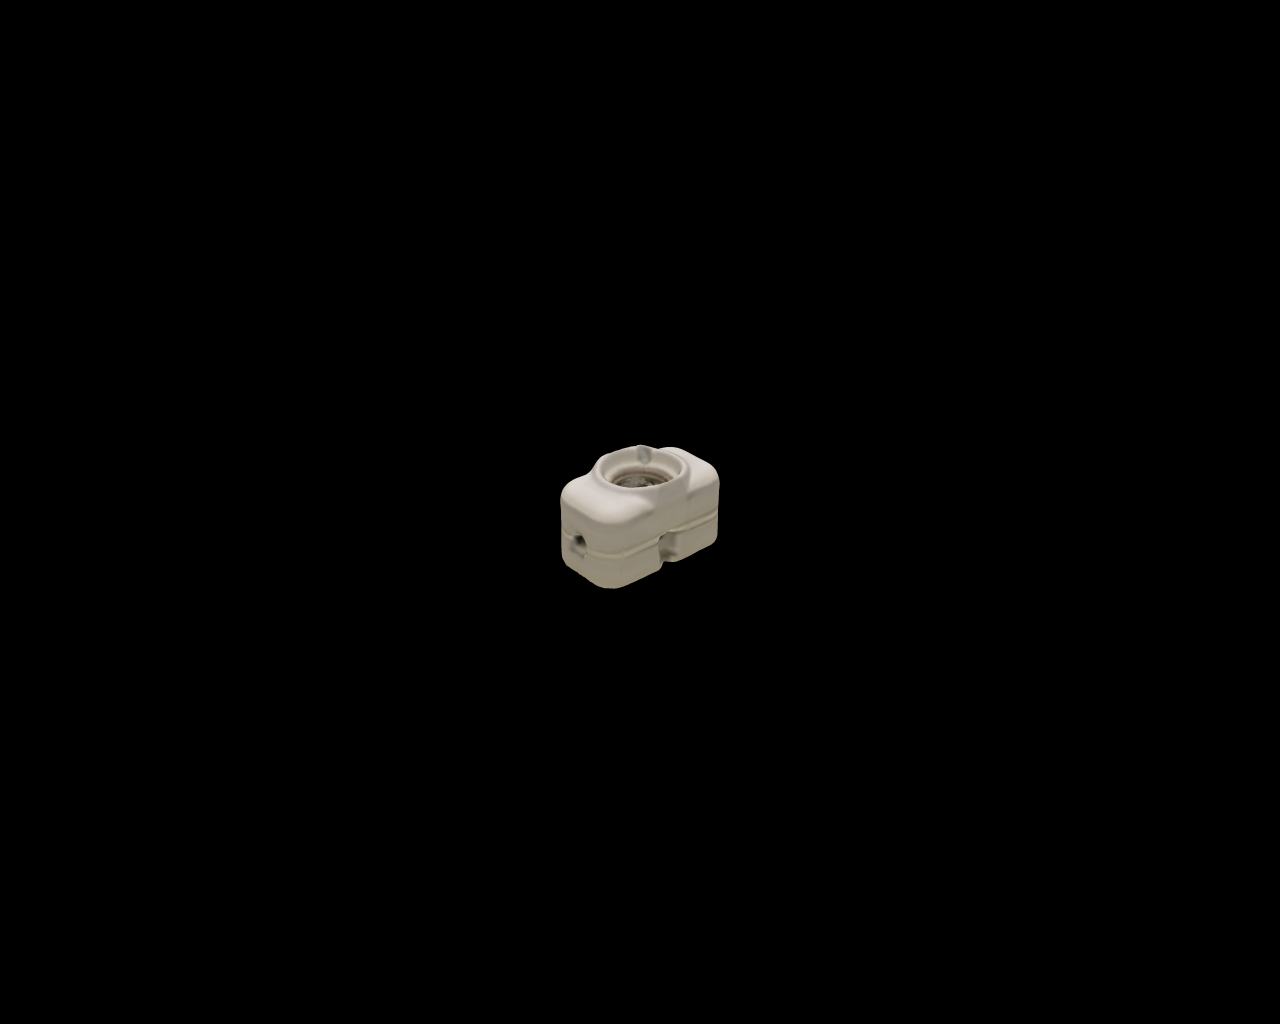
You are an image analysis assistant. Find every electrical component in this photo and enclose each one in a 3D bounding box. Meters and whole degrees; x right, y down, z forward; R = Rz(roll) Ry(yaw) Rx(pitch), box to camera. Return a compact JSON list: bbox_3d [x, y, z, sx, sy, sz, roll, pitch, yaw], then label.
[{"bbox_3d":[0.001,-0.003,0.650,0.095,0.059,0.054,-22,37,-33],"label":"electrical component"}]
